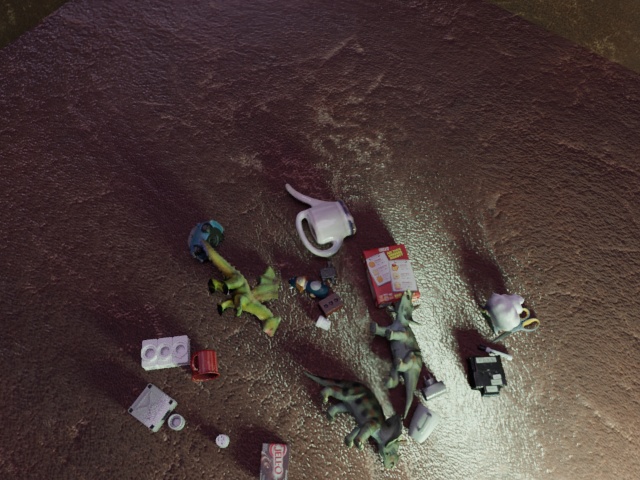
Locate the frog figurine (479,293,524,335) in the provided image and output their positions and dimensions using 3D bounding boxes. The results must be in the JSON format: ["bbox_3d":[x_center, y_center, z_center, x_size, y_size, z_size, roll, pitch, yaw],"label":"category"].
[{"bbox_3d":[0.672,0.249,1.854,0.160,0.120,0.140,-27,49,-4],"label":"frog figurine"}]

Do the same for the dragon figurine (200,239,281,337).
[{"bbox_3d":[-0.261,0.157,1.854,0.244,0.120,0.416,-9,68,-37],"label":"dragon figurine"}]

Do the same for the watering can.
[{"bbox_3d":[0.006,-0.101,1.998,0.225,0.102,0.354,-17,65,-12],"label":"watering can"}]
